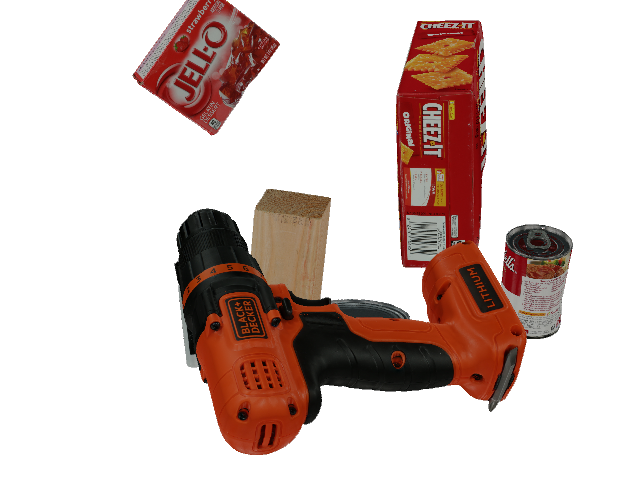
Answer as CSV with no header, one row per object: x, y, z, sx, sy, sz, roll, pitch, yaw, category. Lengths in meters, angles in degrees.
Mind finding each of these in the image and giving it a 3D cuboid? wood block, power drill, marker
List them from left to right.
-0.136,0.074,1.110,0.020,0.121,0.020,-3,21,1,marker
-0.045,0.046,1.433,0.090,0.206,0.090,9,22,6,wood block
0.012,0.042,0.636,0.187,0.057,0.184,-4,41,-16,power drill

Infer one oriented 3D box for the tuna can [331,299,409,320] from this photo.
0.031,0.078,0.895,0.086,0.034,0.086,2,14,-1,tuna can

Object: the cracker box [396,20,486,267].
0.115,-0.095,0.981,0.072,0.164,0.213,1,27,11,cracker box

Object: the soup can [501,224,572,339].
0.224,0.043,1.117,0.068,0.102,0.068,0,31,0,soup can

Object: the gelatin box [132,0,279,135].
-0.086,-0.136,0.807,0.073,0.089,0.030,34,5,-31,gelatin box
